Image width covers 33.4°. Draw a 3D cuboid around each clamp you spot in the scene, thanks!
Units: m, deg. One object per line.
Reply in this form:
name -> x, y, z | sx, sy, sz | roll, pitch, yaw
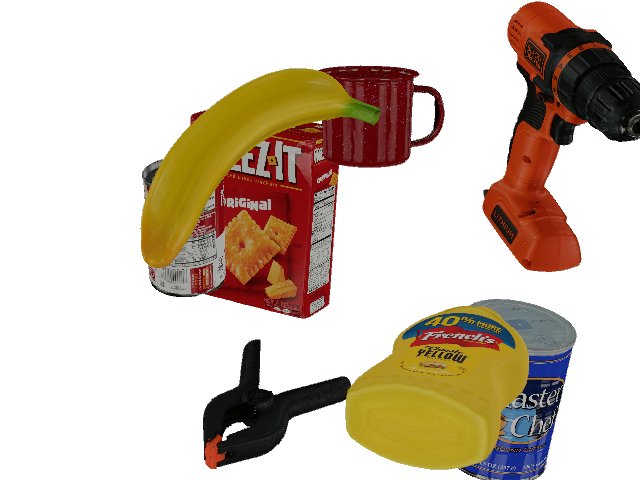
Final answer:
clamp -> -0.064, 0.154, 1.028 | 0.120, 0.039, 0.171 | 21, 33, 33

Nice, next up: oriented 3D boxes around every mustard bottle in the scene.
mustard bottle -> 0.094, 0.090, 0.745 | 0.096, 0.058, 0.191 | 5, 18, 22

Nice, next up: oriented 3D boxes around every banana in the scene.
banana -> -0.049, -0.059, 0.671 | 0.197, 0.070, 0.037 | -37, -23, -27

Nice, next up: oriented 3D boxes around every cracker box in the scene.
cracker box -> -0.069, -0.032, 1.215 | 0.164, 0.214, 0.072 | 13, 21, 26

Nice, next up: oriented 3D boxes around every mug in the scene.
mug -> 0.055, -0.113, 0.974 | 0.117, 0.081, 0.093 | 0, 16, -1

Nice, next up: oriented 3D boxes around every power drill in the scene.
power drill -> 0.187, -0.071, 0.831 | 0.057, 0.188, 0.184 | -2, 34, -14

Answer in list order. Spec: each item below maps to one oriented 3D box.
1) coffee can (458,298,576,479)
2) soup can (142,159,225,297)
coffee can -> 0.173, 0.139, 0.995 | 0.103, 0.140, 0.103 | 6, 21, -3
soup can -> -0.114, -0.011, 0.905 | 0.068, 0.102, 0.068 | 1, 28, -1
